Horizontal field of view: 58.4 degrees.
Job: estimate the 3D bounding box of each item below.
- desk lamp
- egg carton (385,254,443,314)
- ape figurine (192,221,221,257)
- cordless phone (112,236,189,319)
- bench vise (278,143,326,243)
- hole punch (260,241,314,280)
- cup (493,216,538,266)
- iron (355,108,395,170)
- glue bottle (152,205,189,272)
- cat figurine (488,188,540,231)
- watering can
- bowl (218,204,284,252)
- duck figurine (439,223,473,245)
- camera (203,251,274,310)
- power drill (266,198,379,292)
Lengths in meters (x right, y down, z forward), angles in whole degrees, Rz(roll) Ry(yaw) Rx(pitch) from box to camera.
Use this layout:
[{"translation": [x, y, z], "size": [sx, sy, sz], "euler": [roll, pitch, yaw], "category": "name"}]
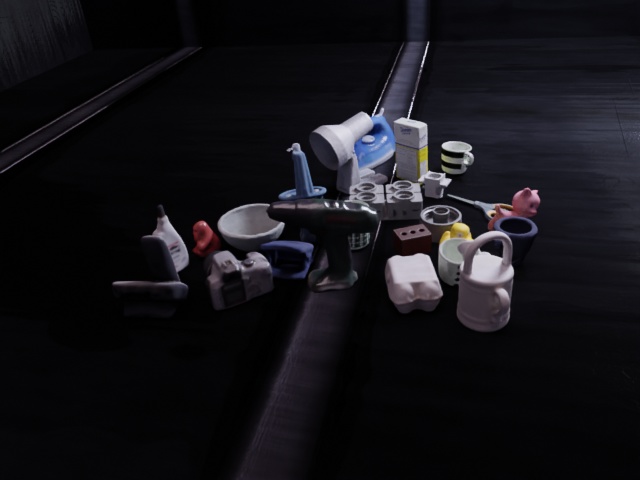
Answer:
[{"translation": [0.080, -0.239, 1.600], "size": [0.204, 0.214, 0.117], "euler": [-25, 37, -30], "category": "desk lamp"}, {"translation": [0.191, 0.087, 1.189], "size": [0.107, 0.069, 0.150], "euler": [-5, 31, 0], "category": "egg carton"}, {"translation": [-0.282, -0.005, 1.384], "size": [0.076, 0.092, 0.078], "euler": [-3, 31, 4], "category": "ape figurine"}, {"translation": [-0.362, 0.066, 1.189], "size": [0.147, 0.185, 0.094], "euler": [-2, 31, 5], "category": "cordless phone"}, {"translation": [-0.026, -0.117, 1.408], "size": [0.122, 0.220, 0.206], "euler": [-22, 35, -25], "category": "bench vise"}, {"translation": [-0.074, 0.029, 1.301], "size": [0.108, 0.091, 0.101], "euler": [4, 33, 15], "category": "hole punch"}, {"translation": [0.416, 0.014, 1.253], "size": [0.118, 0.095, 0.091], "euler": [-29, 39, -34], "category": "cup"}, {"translation": [0.141, -0.306, 1.770], "size": [0.118, 0.142, 0.259], "euler": [15, 37, 30], "category": "iron"}, {"translation": [-0.350, -0.003, 1.312], "size": [0.037, 0.173, 0.078], "euler": [18, 38, 33], "category": "glue bottle"}, {"translation": [0.470, -0.073, 1.366], "size": [0.128, 0.118, 0.067], "euler": [-12, 32, -11], "category": "cat figurine"}, {"translation": [0.309, 0.066, 1.087], "size": [0.101, 0.194, 0.172], "euler": [-23, 36, -27], "category": "watering can"}, {"translation": [-0.164, -0.020, 1.409], "size": [0.167, 0.075, 0.167], "euler": [-4, 31, 2], "category": "bowl"}, {"translation": [0.313, 0.000, 1.298], "size": [0.078, 0.086, 0.104], "euler": [-16, 33, -18], "category": "duck figurine"}, {"translation": [-0.192, 0.064, 1.250], "size": [0.143, 0.101, 0.136], "euler": [-19, 34, -22], "category": "camera"}, {"translation": [0.011, 0.004, 1.216], "size": [0.229, 0.209, 0.075], "euler": [-7, 31, -3], "category": "power drill"}]
